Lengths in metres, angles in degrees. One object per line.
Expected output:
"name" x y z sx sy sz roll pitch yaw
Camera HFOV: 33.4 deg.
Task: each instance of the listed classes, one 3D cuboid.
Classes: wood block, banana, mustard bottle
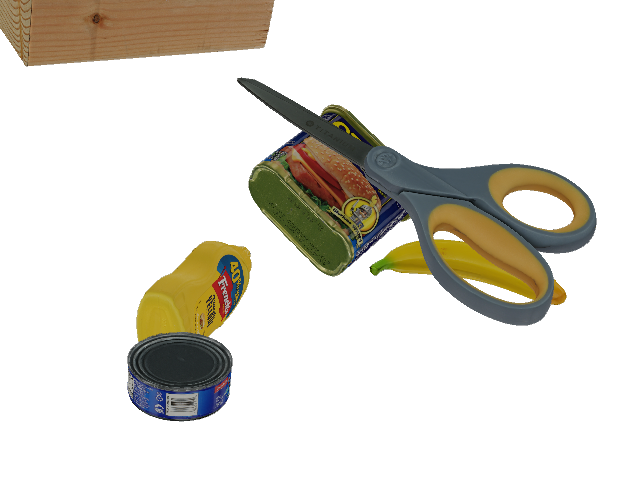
"wood block" -0.145 -0.206 0.853 0.205 0.091 0.090 -11 43 -31
"banana" 0.153 0.031 1.098 0.198 0.037 0.069 7 43 12
"mustard bottle" -0.124 0.055 1.136 0.058 0.096 0.191 10 29 20

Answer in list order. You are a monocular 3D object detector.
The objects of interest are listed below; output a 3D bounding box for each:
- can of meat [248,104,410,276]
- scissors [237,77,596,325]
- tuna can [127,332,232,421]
"can of meat" 0.010 -0.036 0.776 0.083 0.102 0.058 -40 -9 -32
"scissors" 0.052 -0.039 0.526 0.096 0.202 0.016 -27 -33 -22
"tuna can" -0.116 0.111 0.878 0.086 0.034 0.086 5 26 -3
